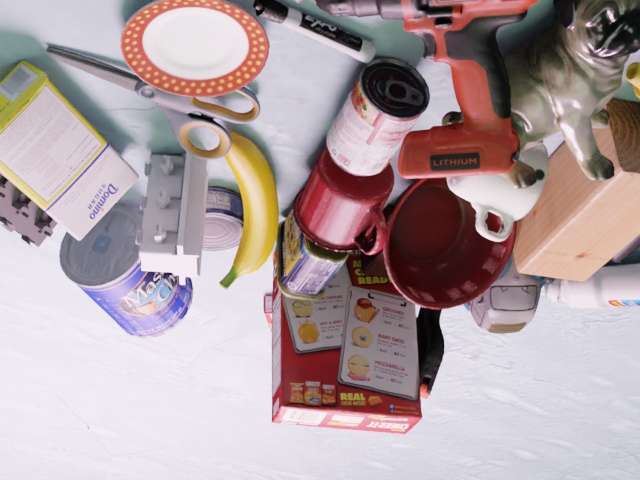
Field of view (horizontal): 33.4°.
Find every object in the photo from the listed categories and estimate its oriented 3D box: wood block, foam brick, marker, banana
[{"bbox_3d":[0.285,-0.046,1.108,0.090,0.090,0.206,8,148,-18],"label":"wood block"},{"bbox_3d":[0.085,0.003,1.218,0.051,0.053,0.078,11,148,-22],"label":"foam brick"},{"bbox_3d":[-0.005,-0.183,0.928,0.121,0.020,0.020,18,144,-30],"label":"marker"},{"bbox_3d":[-0.073,-0.034,1.121,0.037,0.069,0.198,27,132,30],"label":"banana"}]

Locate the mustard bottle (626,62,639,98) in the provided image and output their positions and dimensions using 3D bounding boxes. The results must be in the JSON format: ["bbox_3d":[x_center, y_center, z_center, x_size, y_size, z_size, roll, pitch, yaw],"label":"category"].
[{"bbox_3d":[0.364,-0.131,0.998,0.191,0.058,0.096,14,145,-25],"label":"mustard bottle"}]

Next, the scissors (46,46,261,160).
[{"bbox_3d":[-0.158,-0.124,1.002,0.201,0.016,0.096,6,128,-14],"label":"scissors"}]

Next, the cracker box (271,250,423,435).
[{"bbox_3d":[0.027,0.111,1.238,0.164,0.213,0.072,6,150,-13],"label":"cracker box"}]

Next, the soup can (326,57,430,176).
[{"bbox_3d":[0.052,-0.113,1.002,0.068,0.068,0.102,8,149,-16],"label":"soup can"}]

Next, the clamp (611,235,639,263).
[{"bbox_3d":[0.383,-0.033,1.188,0.165,0.036,0.209,-15,148,25],"label":"clamp"}]

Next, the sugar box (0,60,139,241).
[{"bbox_3d":[-0.255,-0.081,1.020,0.093,0.048,0.176,-48,148,-9],"label":"sugar box"}]

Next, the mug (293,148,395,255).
[{"bbox_3d":[0.032,-0.039,1.088,0.093,0.117,0.082,-16,152,-28],"label":"mug"}]

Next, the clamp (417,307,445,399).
[{"bbox_3d":[0.127,0.105,1.292,0.039,0.171,0.120,14,137,-20],"label":"clamp"}]

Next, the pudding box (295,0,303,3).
[{"bbox_3d":[-0.002,-0.240,0.812,0.114,0.039,0.090,-23,142,30],"label":"pudding box"}]

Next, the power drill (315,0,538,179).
[{"bbox_3d":[0.093,-0.145,0.887,0.184,0.057,0.187,-1,120,14],"label":"power drill"}]

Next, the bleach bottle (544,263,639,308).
[{"bbox_3d":[0.403,0.054,1.308,0.251,0.068,0.102,-4,170,13],"label":"bleach bottle"}]

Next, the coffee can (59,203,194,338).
[{"bbox_3d":[-0.217,0.037,1.209,0.103,0.103,0.140,-10,149,13],"label":"coffee can"}]

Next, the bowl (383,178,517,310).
[{"bbox_3d":[0.129,-0.010,1.147,0.161,0.055,0.162,-8,110,-22],"label":"bowl"}]

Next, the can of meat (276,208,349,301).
[{"bbox_3d":[-0.008,0.001,1.163,0.057,0.102,0.084,10,145,-18],"label":"can of meat"}]

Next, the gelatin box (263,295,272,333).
[{"bbox_3d":[-0.024,0.097,1.394,0.089,0.030,0.073,-6,148,6],"label":"gelatin box"}]

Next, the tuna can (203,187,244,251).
[{"bbox_3d":[-0.120,-0.022,1.181,0.086,0.034,0.086,-1,149,-1],"label":"tuna can"}]
